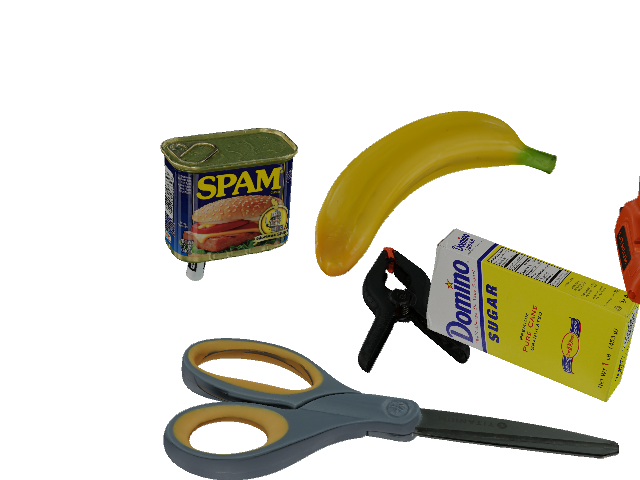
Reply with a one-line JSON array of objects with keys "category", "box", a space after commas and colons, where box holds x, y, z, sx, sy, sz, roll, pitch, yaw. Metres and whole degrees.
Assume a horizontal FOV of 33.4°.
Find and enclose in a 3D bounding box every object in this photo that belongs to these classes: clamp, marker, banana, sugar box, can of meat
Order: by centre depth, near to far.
[{"category": "banana", "box": [0.058, -0.039, 0.634, 0.197, 0.037, 0.070, -26, 47, -34]}, {"category": "can of meat", "box": [-0.072, -0.035, 0.830, 0.102, 0.084, 0.057, -9, 31, -24]}, {"category": "sugar box", "box": [0.181, 0.063, 0.930, 0.176, 0.093, 0.048, 19, 33, 24]}, {"category": "marker", "box": [-0.125, -0.004, 1.125, 0.020, 0.020, 0.121, 0, -43, -17]}, {"category": "clamp", "box": [0.101, 0.077, 1.184, 0.120, 0.171, 0.039, 5, -43, -5]}]

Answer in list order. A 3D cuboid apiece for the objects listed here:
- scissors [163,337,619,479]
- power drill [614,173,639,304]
[{"category": "scissors", "box": [0.019, 0.087, 0.466, 0.202, 0.016, 0.096, 15, 34, 22]}, {"category": "power drill", "box": [0.250, -0.046, 0.743, 0.057, 0.188, 0.184, 4, 38, 8]}]
